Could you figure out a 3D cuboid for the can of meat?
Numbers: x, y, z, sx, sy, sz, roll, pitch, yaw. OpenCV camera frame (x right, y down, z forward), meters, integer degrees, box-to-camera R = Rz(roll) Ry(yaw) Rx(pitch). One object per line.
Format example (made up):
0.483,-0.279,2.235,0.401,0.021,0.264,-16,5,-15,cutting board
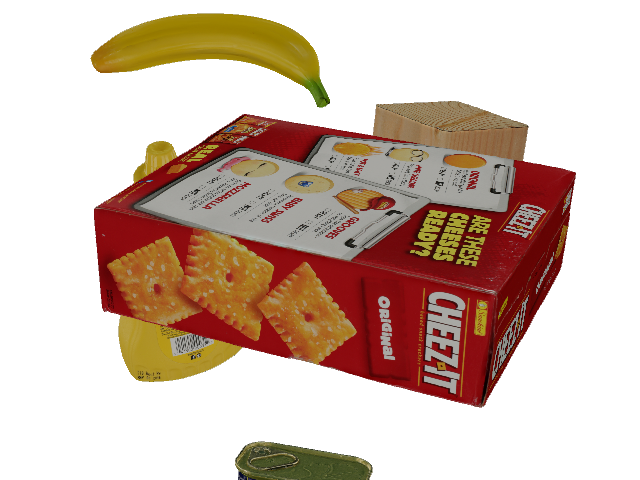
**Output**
-0.016,0.208,0.812,0.102,0.084,0.057,8,14,10,can of meat

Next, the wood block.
0.093,-0.002,0.870,0.090,0.206,0.090,-7,23,-35,wood block

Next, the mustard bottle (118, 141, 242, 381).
-0.107,0.013,0.776,0.096,0.192,0.058,-15,40,-18,mustard bottle

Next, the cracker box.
0.012,0.001,0.580,0.214,0.072,0.164,13,28,22,cracker box

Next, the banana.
-0.085,-0.157,0.875,0.198,0.069,0.037,8,-35,3,banana
